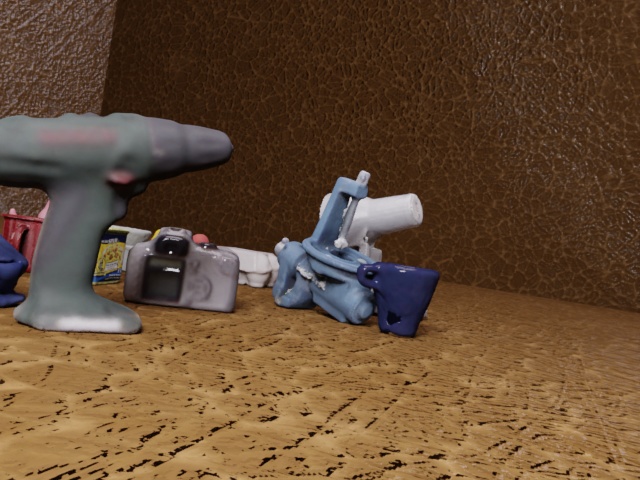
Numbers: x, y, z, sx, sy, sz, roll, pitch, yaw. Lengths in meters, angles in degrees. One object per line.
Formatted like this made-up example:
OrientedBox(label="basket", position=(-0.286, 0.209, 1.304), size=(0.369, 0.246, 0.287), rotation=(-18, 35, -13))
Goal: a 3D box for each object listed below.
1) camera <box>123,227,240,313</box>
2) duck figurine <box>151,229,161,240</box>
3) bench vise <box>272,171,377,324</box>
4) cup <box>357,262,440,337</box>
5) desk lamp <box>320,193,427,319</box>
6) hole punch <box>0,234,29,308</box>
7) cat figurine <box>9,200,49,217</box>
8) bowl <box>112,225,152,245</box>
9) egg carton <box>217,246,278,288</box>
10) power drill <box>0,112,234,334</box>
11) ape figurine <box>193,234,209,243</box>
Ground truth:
OrientedBox(label="camera", position=(-0.184, 0.035, 0.785), size=(0.143, 0.101, 0.136), rotation=(8, 0, -12))
OrientedBox(label="duck figurine", position=(-0.334, 0.020, 1.206), size=(0.078, 0.086, 0.104), rotation=(8, 0, -23))
OrientedBox(label="bench vise", position=(0.002, 0.002, 0.858), size=(0.206, 0.220, 0.122), rotation=(8, 0, 28))
OrientedBox(label="cup", position=(0.098, 0.080, 0.767), size=(0.118, 0.095, 0.091), rotation=(8, 0, -25))
OrientedBox(label="desk lamp", position=(0.095, 0.019, 1.012), size=(0.202, 0.213, 0.118), rotation=(8, 0, 30))
OrientedBox(label="hole punch", position=(-0.352, 0.016, 0.561), size=(0.100, 0.091, 0.109), rotation=(8, 0, 21))
OrientedBox(label="cat figurine", position=(-0.556, -0.029, 1.145), size=(0.128, 0.118, 0.067), rotation=(8, 0, -25))
OrientedBox(label="bowl", position=(-0.469, 0.005, 1.290), size=(0.167, 0.075, 0.167), rotation=(8, 0, 0))
OrientedBox(label="egg carton", position=(-0.158, 0.054, 1.170), size=(0.150, 0.069, 0.107), rotation=(8, 0, 19))
OrientedBox(label="power drill", position=(-0.204, -0.022, 0.542), size=(0.230, 0.208, 0.075), rotation=(8, 0, -29))
OrientedBox(label="ape figurine", position=(-0.210, 0.035, 0.965), size=(0.077, 0.092, 0.076), rotation=(9, 0, 42))
